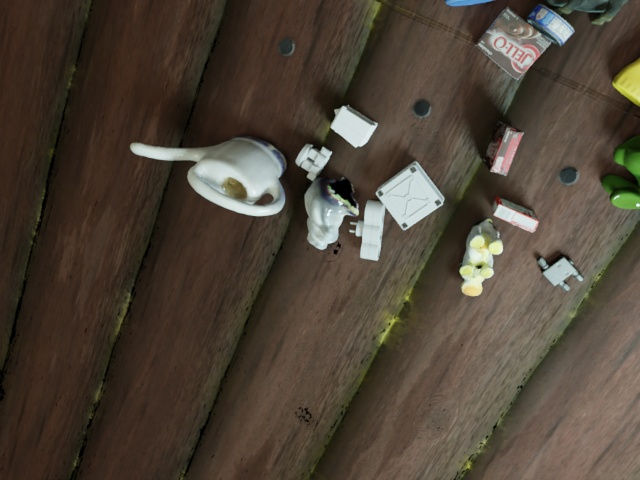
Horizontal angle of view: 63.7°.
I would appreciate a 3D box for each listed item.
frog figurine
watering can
[{"bbox_3d":[0.004,-0.059,1.170,0.157,0.122,0.140,-47,56,30],"label":"frog figurine"},{"bbox_3d":[-0.220,-0.169,1.146,0.348,0.229,0.101,29,129,7],"label":"watering can"}]
